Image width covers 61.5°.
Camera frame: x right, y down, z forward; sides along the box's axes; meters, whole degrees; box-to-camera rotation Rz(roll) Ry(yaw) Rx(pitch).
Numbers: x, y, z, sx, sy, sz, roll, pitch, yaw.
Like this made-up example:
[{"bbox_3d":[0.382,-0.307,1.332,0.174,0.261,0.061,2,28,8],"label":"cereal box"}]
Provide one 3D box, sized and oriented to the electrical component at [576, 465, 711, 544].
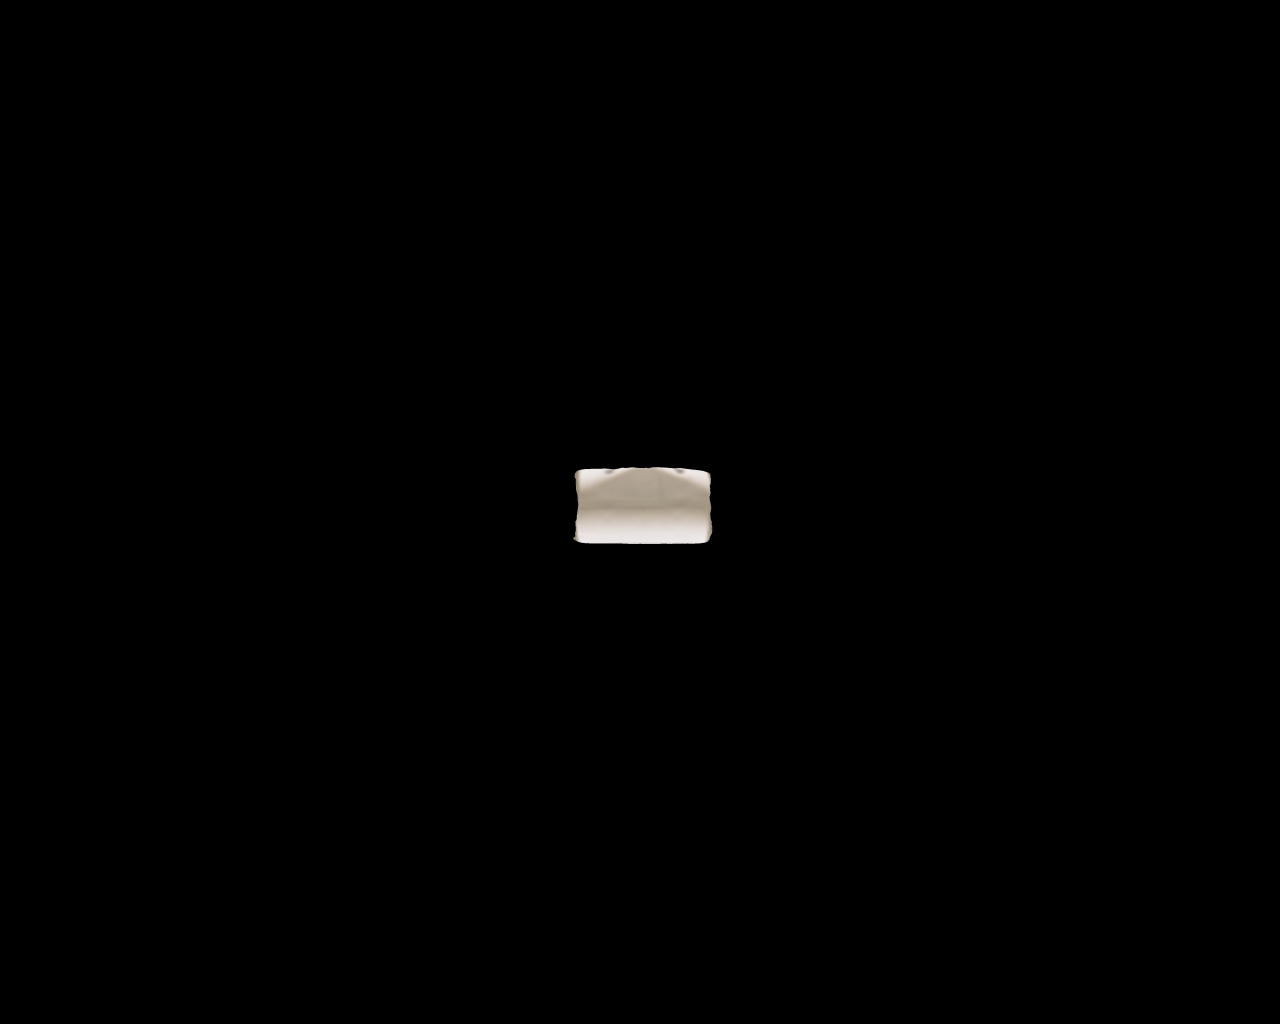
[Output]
[{"bbox_3d":[0.001,-0.003,0.650,0.077,0.044,0.079,0,-3,-2],"label":"electrical component"}]
